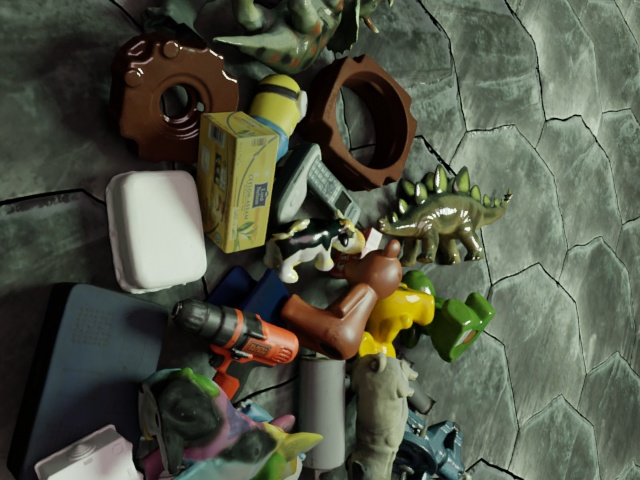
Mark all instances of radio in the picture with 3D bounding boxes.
[{"bbox_3d":[-0.278,0.173,0.656,0.131,0.073,0.229,18,77,-37],"label":"radio"}]

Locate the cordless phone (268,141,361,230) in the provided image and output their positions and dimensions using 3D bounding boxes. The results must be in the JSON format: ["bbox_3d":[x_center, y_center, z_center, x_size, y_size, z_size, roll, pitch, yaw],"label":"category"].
[{"bbox_3d":[-0.013,-0.054,0.877,0.184,0.089,0.146,44,62,-32],"label":"cordless phone"}]

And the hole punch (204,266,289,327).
[{"bbox_3d":[-0.098,0.109,0.795,0.115,0.092,0.142,52,55,-28],"label":"hole punch"}]

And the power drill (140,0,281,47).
[{"bbox_3d":[-0.154,-0.353,0.786,0.231,0.086,0.207,33,71,-37],"label":"power drill"}]

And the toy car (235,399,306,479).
[{"bbox_3d":[-0.078,0.316,0.785,0.109,0.103,0.161,-38,112,-35],"label":"toy car"}]

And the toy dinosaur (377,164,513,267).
[{"bbox_3d":[0.269,-0.049,1.087,0.471,0.105,0.198,-1,84,-43],"label":"toy dinosaur"}]

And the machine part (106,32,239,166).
[{"bbox_3d":[-0.192,-0.182,0.714,0.179,0.056,0.179,-21,130,-28],"label":"machine part"}]

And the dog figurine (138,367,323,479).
[{"bbox_3d":[-0.105,0.237,0.665,0.219,0.109,0.191,-4,96,-37],"label":"dog figurine"}]

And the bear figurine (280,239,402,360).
[{"bbox_3d":[0.043,0.082,0.836,0.196,0.132,0.120,-60,159,-25],"label":"bear figurine"}]

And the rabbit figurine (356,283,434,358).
[{"bbox_3d":[0.107,0.162,0.938,0.162,0.122,0.173,1,105,-41],"label":"rabbit figurine"}]

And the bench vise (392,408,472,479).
[{"bbox_3d":[0.169,0.412,0.949,0.223,0.129,0.241,51,41,-15],"label":"bench vise"}]

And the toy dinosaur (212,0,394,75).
[{"bbox_3d":[-0.028,-0.327,0.820,0.405,0.131,0.191,-50,146,-30],"label":"toy dinosaur"}]

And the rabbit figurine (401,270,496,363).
[{"bbox_3d":[0.218,0.134,1.015,0.121,0.170,0.159,-16,138,-36],"label":"rabbit figurine"}]

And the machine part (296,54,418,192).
[{"bbox_3d":[0.067,-0.201,0.947,0.201,0.087,0.201,33,69,-32],"label":"machine part"}]

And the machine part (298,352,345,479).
[{"bbox_3d":[0.002,0.273,0.867,0.079,0.079,0.243,5,85,-38],"label":"machine part"}]

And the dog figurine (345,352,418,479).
[{"bbox_3d":[0.087,0.294,0.854,0.172,0.121,0.190,62,33,-42],"label":"dog figurine"}]

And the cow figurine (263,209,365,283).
[{"bbox_3d":[-0.002,-0.004,0.828,0.167,0.068,0.098,-18,138,-26],"label":"cow figurine"}]

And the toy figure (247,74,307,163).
[{"bbox_3d":[-0.082,-0.176,0.831,0.089,0.082,0.180,40,66,-31],"label":"toy figure"}]

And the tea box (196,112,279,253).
[{"bbox_3d":[-0.118,-0.079,0.738,0.068,0.098,0.169,-15,130,-37],"label":"tea box"}]

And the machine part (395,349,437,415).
[{"bbox_3d":[0.172,0.279,1.027,0.138,0.039,0.084,49,51,-23],"label":"machine part"}]
